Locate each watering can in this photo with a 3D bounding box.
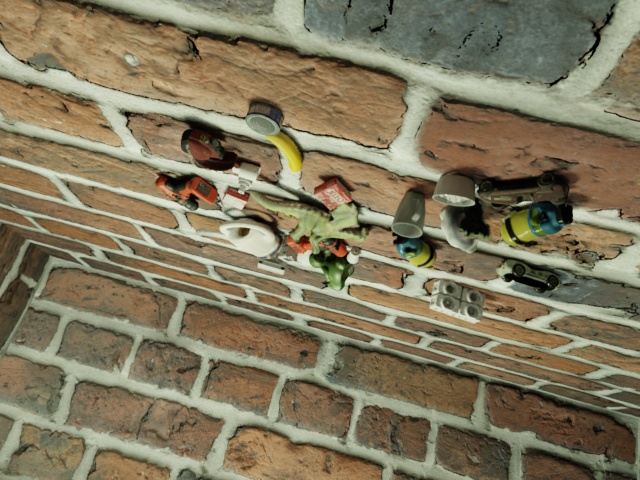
[{"bbox_3d":[-0.282,-0.012,1.885,0.346,0.106,0.221,-5,151,41],"label":"watering can"}]

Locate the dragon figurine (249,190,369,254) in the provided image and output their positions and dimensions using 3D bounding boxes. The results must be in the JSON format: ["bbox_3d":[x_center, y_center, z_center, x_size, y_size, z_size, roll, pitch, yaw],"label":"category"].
[{"bbox_3d":[0.005,-0.078,1.558,0.240,0.125,0.405,-22,142,32],"label":"dragon figurine"}]

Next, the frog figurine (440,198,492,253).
[{"bbox_3d":[0.363,-0.031,1.347,0.137,0.124,0.158,52,165,0],"label":"frog figurine"}]
